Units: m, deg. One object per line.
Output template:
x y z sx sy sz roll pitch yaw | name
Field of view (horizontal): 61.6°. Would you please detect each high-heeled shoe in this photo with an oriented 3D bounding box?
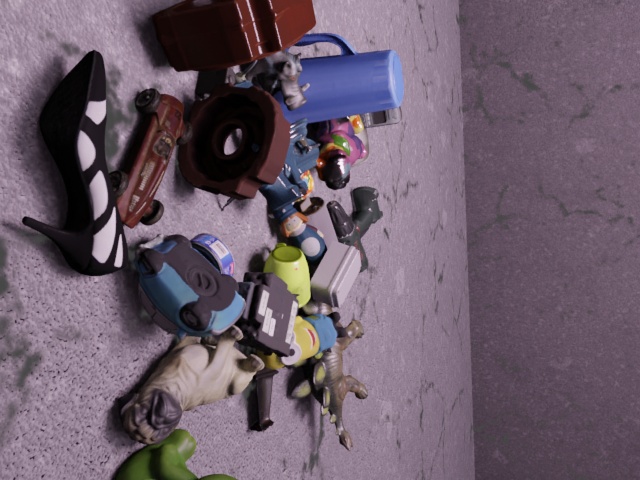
-0.256 -0.084 0.637 0.145 0.086 0.248 33 68 -55 | high-heeled shoe

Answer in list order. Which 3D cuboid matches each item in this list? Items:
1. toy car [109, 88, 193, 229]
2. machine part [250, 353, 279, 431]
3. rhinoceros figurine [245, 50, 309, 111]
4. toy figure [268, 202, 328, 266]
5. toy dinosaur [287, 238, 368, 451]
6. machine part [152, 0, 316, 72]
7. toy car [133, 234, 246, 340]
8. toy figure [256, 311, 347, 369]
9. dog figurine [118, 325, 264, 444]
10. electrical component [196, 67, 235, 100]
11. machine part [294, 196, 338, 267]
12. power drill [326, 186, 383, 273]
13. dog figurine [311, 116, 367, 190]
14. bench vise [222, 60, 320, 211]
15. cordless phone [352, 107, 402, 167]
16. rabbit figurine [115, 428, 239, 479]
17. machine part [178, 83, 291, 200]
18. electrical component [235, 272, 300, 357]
-0.229 -0.112 0.731 0.089 0.053 0.202 54 42 -54 | toy car
-0.105 0.274 0.978 0.084 0.039 0.138 17 72 -68 | machine part
-0.084 -0.323 0.964 0.190 0.112 0.073 65 32 -25 | rhinoceros figurine
-0.039 -0.017 1.054 0.064 0.058 0.154 -51 120 -25 | toy figure
0.007 0.214 1.134 0.198 0.105 0.471 -5 82 -59 | toy dinosaur
-0.121 -0.318 0.787 0.201 0.201 0.087 -57 140 -49 | machine part
-0.191 0.075 0.731 0.161 0.103 0.109 43 27 -3 | toy car
-0.034 0.184 0.981 0.180 0.089 0.082 -13 57 -47 | toy figure
-0.186 0.221 0.773 0.190 0.121 0.172 -54 134 -30 | dog figurine
-0.164 -0.249 0.851 0.021 0.063 0.094 35 59 -58 | electrical component
-0.002 -0.003 1.150 0.079 0.079 0.242 -59 139 -47 | machine part
0.088 -0.048 1.333 0.207 0.086 0.231 -65 145 -48 | power drill
0.027 -0.208 1.139 0.219 0.109 0.191 -46 126 -69 | dog figurine
-0.097 -0.177 0.933 0.223 0.129 0.240 -37 100 -45 | bench vise
0.109 -0.251 1.267 0.089 0.184 0.146 -49 132 -59 | cordless phone
-0.176 0.319 0.684 0.159 0.170 0.121 16 74 -63 | rabbit figurine
-0.127 -0.145 0.800 0.056 0.180 0.179 19 72 -63 | machine part
-0.090 0.116 0.859 0.134 0.058 0.115 48 45 -53 | electrical component
